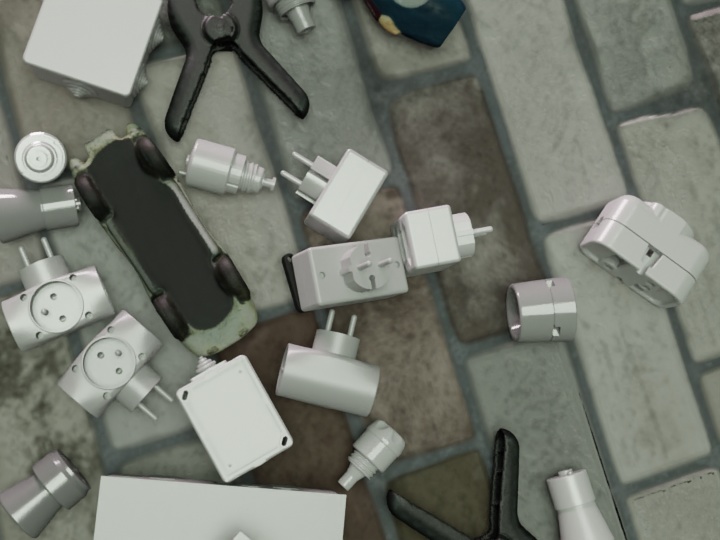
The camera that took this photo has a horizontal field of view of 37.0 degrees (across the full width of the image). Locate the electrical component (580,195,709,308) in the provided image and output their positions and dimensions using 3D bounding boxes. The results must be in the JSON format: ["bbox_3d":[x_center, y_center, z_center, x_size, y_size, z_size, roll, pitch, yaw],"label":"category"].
[{"bbox_3d":[0.248,-0.019,0.928,0.095,0.054,0.059,36,79,-3],"label":"electrical component"}]

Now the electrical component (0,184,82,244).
[{"bbox_3d":[-0.257,-0.048,0.859,0.065,0.044,0.044,-10,85,-15],"label":"electrical component"}]

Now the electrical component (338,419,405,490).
[{"bbox_3d":[0.007,0.154,0.879,0.035,0.035,0.061,44,81,-2],"label":"electrical component"}]

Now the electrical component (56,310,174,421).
[{"bbox_3d":[-0.184,0.086,0.852,0.079,0.044,0.077,41,79,-3],"label":"electrical component"}]

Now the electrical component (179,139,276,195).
[{"bbox_3d":[-0.108,-0.081,0.886,0.078,0.040,0.040,15,81,-7],"label":"electrical component"}]

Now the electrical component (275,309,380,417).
[{"bbox_3d":[-0.022,0.072,0.879,0.077,0.043,0.079,15,80,-7],"label":"electrical component"}]

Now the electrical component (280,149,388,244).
[{"bbox_3d":[-0.028,-0.069,0.894,0.077,0.047,0.065,31,79,-4],"label":"electrical component"}]

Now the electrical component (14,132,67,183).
[{"bbox_3d":[-0.252,-0.089,0.849,0.040,0.078,0.040,-2,97,-14],"label":"electrical component"}]

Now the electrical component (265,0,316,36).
[{"bbox_3d":[-0.058,-0.231,0.912,0.043,0.043,0.062,-25,89,-11],"label":"electrical component"}]

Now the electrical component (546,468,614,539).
[{"bbox_3d":[0.181,0.199,0.898,0.044,0.044,0.065,-15,81,-10],"label":"electrical component"}]

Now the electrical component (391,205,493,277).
[{"bbox_3d":[0.072,-0.026,0.895,0.077,0.066,0.047,-10,85,-10],"label":"electrical component"}]

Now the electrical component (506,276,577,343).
[{"bbox_3d":[0.152,0.035,0.907,0.047,0.055,0.055,-4,84,-6],"label":"electrical component"}]

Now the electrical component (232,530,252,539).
[{"bbox_3d":[-0.071,0.229,0.779,0.081,0.064,0.042,42,79,-3],"label":"electrical component"}]

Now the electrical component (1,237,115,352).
[{"bbox_3d":[-0.245,0.014,0.851,0.077,0.044,0.079,-23,87,-11],"label":"electrical component"}]

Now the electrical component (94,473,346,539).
[{"bbox_3d":[-0.111,0.219,0.838,0.186,0.060,0.105,6,82,-8],"label":"electrical component"}]

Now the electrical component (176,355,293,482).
[{"bbox_3d":[-0.103,0.111,0.853,0.062,0.061,0.096,-29,88,-11],"label":"electrical component"}]

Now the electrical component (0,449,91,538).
[{"bbox_3d":[-0.243,0.172,0.831,0.055,0.045,0.045,-40,90,-12],"label":"electrical component"}]

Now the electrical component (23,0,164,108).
[{"bbox_3d":[-0.216,-0.189,0.879,0.100,0.048,0.099,18,81,-6],"label":"electrical component"}]

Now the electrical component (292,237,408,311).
[{"bbox_3d":[0.000,0.000,0.865,0.083,0.076,0.047,-8,84,-27],"label":"electrical component"}]
